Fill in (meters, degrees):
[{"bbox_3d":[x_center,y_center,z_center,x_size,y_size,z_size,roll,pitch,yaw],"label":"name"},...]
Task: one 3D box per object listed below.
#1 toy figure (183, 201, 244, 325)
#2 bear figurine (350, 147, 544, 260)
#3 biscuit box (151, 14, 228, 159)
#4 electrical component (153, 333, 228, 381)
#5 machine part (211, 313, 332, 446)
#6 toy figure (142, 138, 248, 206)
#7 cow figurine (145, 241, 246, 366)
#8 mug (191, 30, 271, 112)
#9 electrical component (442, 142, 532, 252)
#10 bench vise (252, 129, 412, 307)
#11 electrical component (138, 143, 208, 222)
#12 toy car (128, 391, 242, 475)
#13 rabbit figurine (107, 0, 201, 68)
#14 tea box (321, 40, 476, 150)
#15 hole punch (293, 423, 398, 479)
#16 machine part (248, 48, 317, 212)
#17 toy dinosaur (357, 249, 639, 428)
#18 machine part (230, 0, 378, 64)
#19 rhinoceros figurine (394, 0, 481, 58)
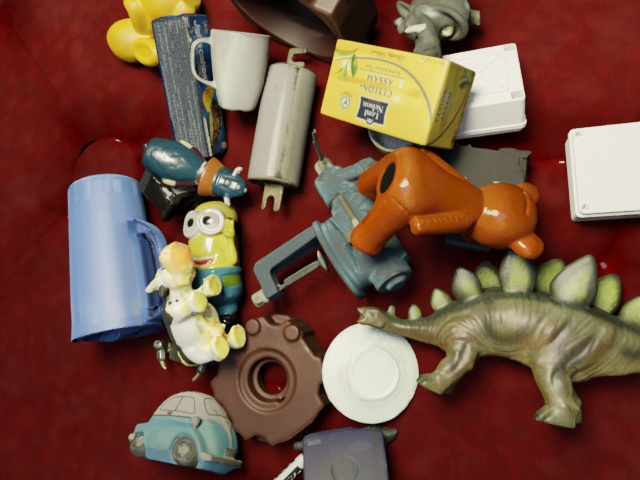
[{"bbox_3d":[-0.153,0.034,0.784,0.082,0.089,0.180,-7,91,-4],"label":"toy figure"},{"bbox_3d":[0.152,-0.033,0.626,0.196,0.132,0.120,18,59,-19],"label":"bear figurine"},{"bbox_3d":[-0.189,-0.225,0.794,0.063,0.059,0.202,1,110,18],"label":"biscuit box"},{"bbox_3d":[-0.194,0.160,0.798,0.102,0.045,0.078,17,90,18],"label":"electrical component"},{"bbox_3d":[-0.066,0.193,0.750,0.180,0.056,0.179,-2,84,17],"label":"machine part"},{"bbox_3d":[-0.176,-0.100,0.775,0.154,0.058,0.064,23,114,-4],"label":"toy figure"},{"bbox_3d":[-0.179,0.088,0.718,0.098,0.068,0.167,-21,97,30],"label":"cow figurine"},{"bbox_3d":[-0.124,-0.236,0.752,0.081,0.109,0.107,39,129,57],"label":"mug"},{"bbox_3d":[0.204,-0.054,0.694,0.115,0.058,0.134,9,86,20],"label":"electrical component"},{"bbox_3d":[0.002,0.001,0.721,0.241,0.128,0.224,-33,73,7],"label":"bench vise"},{"bbox_3d":[-0.234,-0.090,0.819,0.119,0.075,0.047,50,129,13],"label":"electrical component"},{"bbox_3d":[-0.183,0.268,0.761,0.162,0.109,0.103,-1,60,28],"label":"toy car"},{"bbox_3d":[-0.269,-0.344,0.863,0.173,0.122,0.162,-32,84,26],"label":"rabbit figurine"},{"bbox_3d":[0.090,-0.179,0.655,0.170,0.068,0.098,26,109,38],"label":"tea box"},{"bbox_3d":[0.035,0.299,0.680,0.142,0.092,0.115,-9,78,7],"label":"hole punch"},{"bbox_3d":[-0.055,-0.161,0.777,0.079,0.079,0.243,7,86,18],"label":"machine part"},{"bbox_3d":[0.276,0.114,0.630,0.472,0.105,0.198,10,83,14],"label":"toy dinosaur"},{"bbox_3d":[-0.030,-0.333,0.724,0.201,0.201,0.087,28,88,19],"label":"machine part"},{"bbox_3d":[0.151,-0.310,0.705,0.112,0.073,0.190,-5,60,16],"label":"rhinoceros figurine"}]
